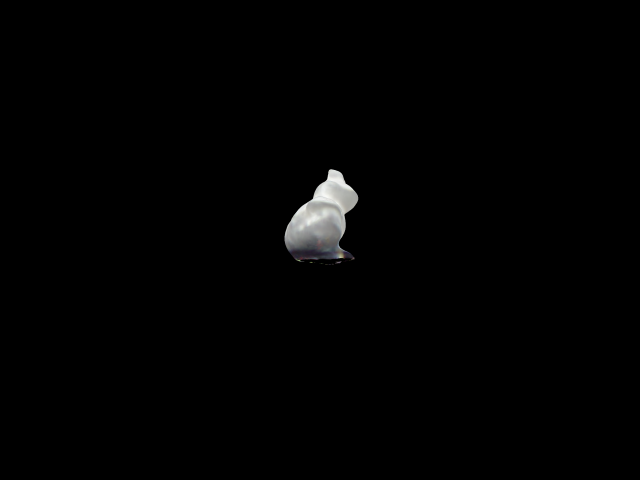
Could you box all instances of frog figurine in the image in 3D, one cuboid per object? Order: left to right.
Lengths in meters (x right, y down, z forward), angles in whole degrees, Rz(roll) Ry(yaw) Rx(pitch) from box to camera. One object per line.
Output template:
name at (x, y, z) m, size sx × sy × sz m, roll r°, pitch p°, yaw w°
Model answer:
frog figurine at (0.003, -0.043, 0.850) m, size 0.123 × 0.161 × 0.136 m, roll 0°, pitch -10°, yaw 2°
